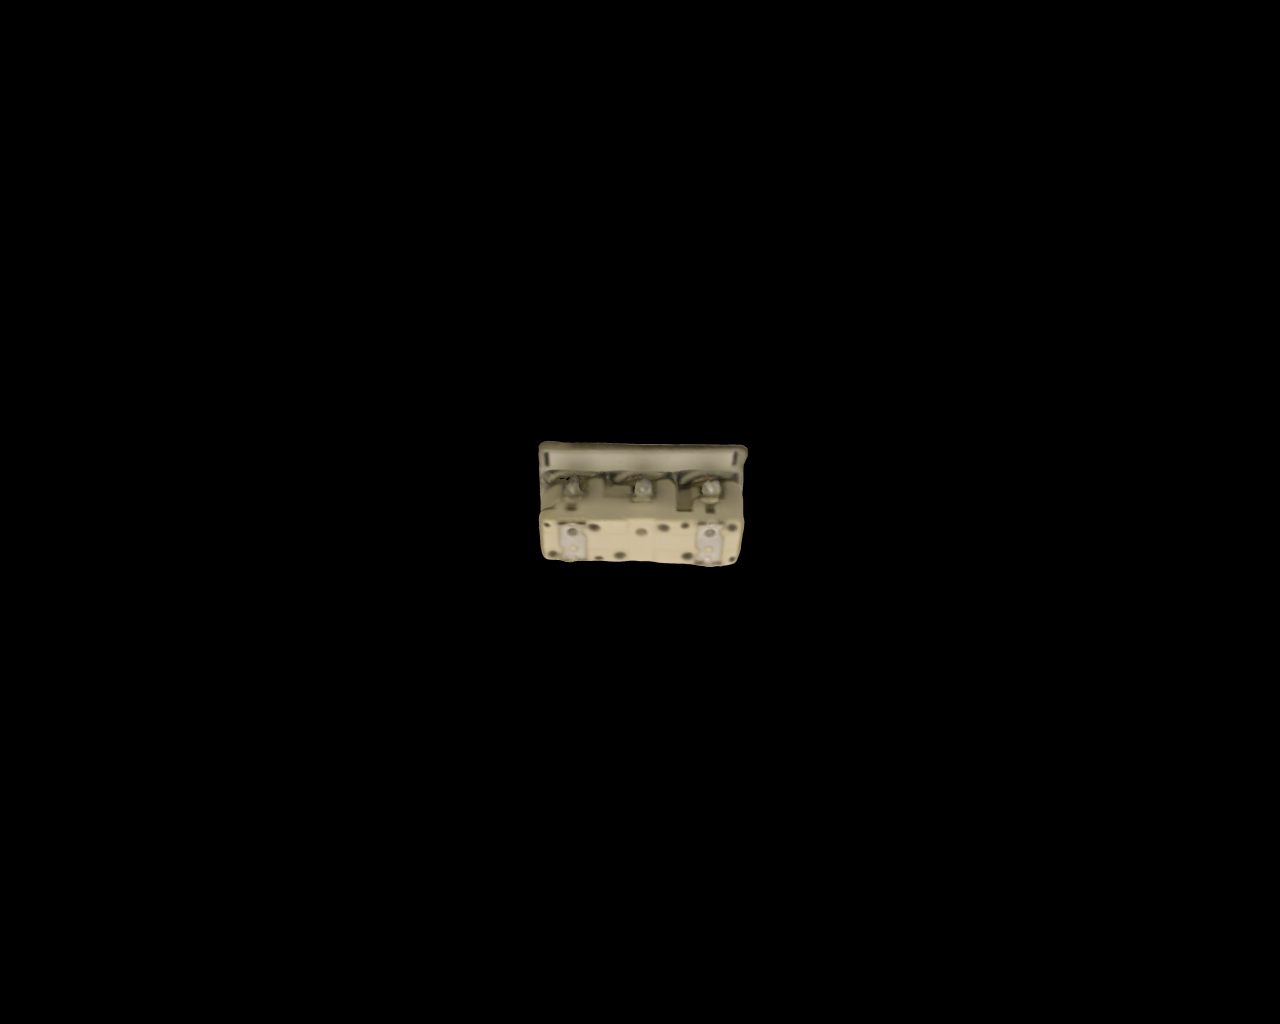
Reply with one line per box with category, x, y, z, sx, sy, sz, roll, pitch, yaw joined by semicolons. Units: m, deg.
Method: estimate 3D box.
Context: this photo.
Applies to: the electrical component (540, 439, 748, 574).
electrical component;0.001;-0.003;0.650;0.121;0.063;0.078;2;-43;-2
